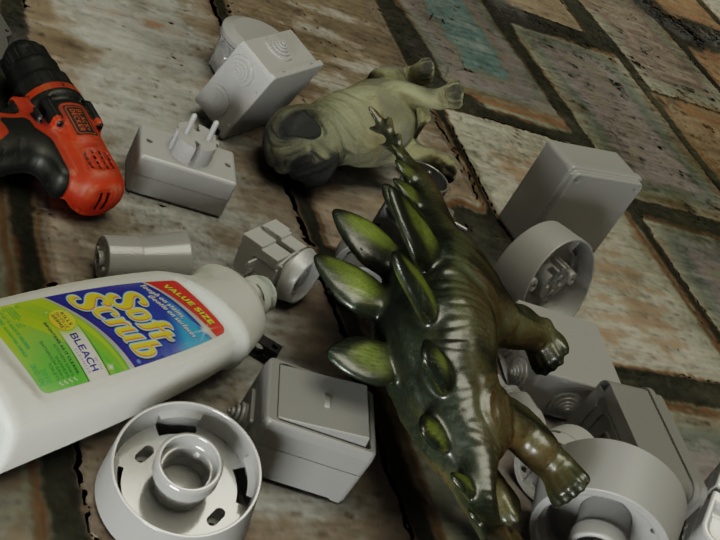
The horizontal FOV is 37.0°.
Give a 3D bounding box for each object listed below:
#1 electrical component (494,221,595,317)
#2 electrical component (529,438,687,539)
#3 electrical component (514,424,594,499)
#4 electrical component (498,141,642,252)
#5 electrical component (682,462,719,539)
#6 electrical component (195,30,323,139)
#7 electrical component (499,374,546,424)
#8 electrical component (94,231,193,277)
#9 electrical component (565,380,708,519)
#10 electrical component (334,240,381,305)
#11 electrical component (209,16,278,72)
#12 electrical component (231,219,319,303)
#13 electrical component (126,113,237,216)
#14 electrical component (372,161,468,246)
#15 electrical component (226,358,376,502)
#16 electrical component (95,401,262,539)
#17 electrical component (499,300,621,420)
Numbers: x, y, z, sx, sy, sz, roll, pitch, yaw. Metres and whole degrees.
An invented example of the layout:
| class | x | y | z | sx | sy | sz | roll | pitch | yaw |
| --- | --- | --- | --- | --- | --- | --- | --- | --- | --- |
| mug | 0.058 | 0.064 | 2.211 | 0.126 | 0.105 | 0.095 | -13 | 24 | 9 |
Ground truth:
| class | x | y | z | sx | sy | sz | roll | pitch | yaw |
| --- | --- | --- | --- | --- | --- | --- | --- | --- | --- |
| electrical component | 0.171 | 0.007 | 0.993 | 0.099 | 0.099 | 0.064 | -5 | 42 | -43 |
| electrical component | 0.172 | 0.180 | 0.760 | 0.108 | 0.108 | 0.060 | 33 | 39 | 1 |
| electrical component | 0.155 | 0.149 | 0.831 | 0.055 | 0.055 | 0.047 | 47 | 32 | 21 |
| electrical component | 0.219 | -0.072 | 1.122 | 0.109 | 0.108 | 0.056 | 4 | 40 | -36 |
| electrical component | 0.297 | 0.200 | 0.860 | 0.054 | 0.059 | 0.095 | 27 | 51 | 11 |
| electrical component | -0.096 | -0.175 | 1.005 | 0.048 | 0.100 | 0.100 | 51 | 35 | 5 |
| electrical component | 0.123 | 0.110 | 0.872 | 0.035 | 0.035 | 0.061 | 4 | 40 | -36 |
| electrical component | -0.160 | -0.007 | 0.785 | 0.065 | 0.044 | 0.044 | 1 | 44 | -32 |
| electrical component | 0.215 | 0.153 | 0.852 | 0.057 | 0.078 | 0.113 | 15 | 37 | -24 |
| electrical component | 0.000 | 0.000 | 0.903 | 0.045 | 0.045 | 0.055 | 23 | 34 | -15 |
| electrical component | -0.110 | -0.216 | 1.088 | 0.080 | 0.051 | 0.080 | 22 | 34 | -16 |
| electrical component | -0.064 | -0.006 | 0.858 | 0.055 | 0.048 | 0.066 | 35 | 32 | 17 |
| electrical component | -0.140 | -0.096 | 0.883 | 0.083 | 0.075 | 0.047 | 16 | 37 | -24 |
| electrical component | 0.060 | -0.048 | 0.986 | 0.079 | 0.077 | 0.043 | 29 | 33 | -5 |
| electrical component | -0.041 | 0.103 | 0.721 | 0.096 | 0.061 | 0.061 | 21 | 34 | -17 |
| electrical component | -0.108 | 0.130 | 0.649 | 0.099 | 0.064 | 0.099 | 12 | 48 | -14 |
| electrical component | 0.170 | 0.082 | 0.934 | 0.100 | 0.048 | 0.099 | 17 | 36 | -22 |
